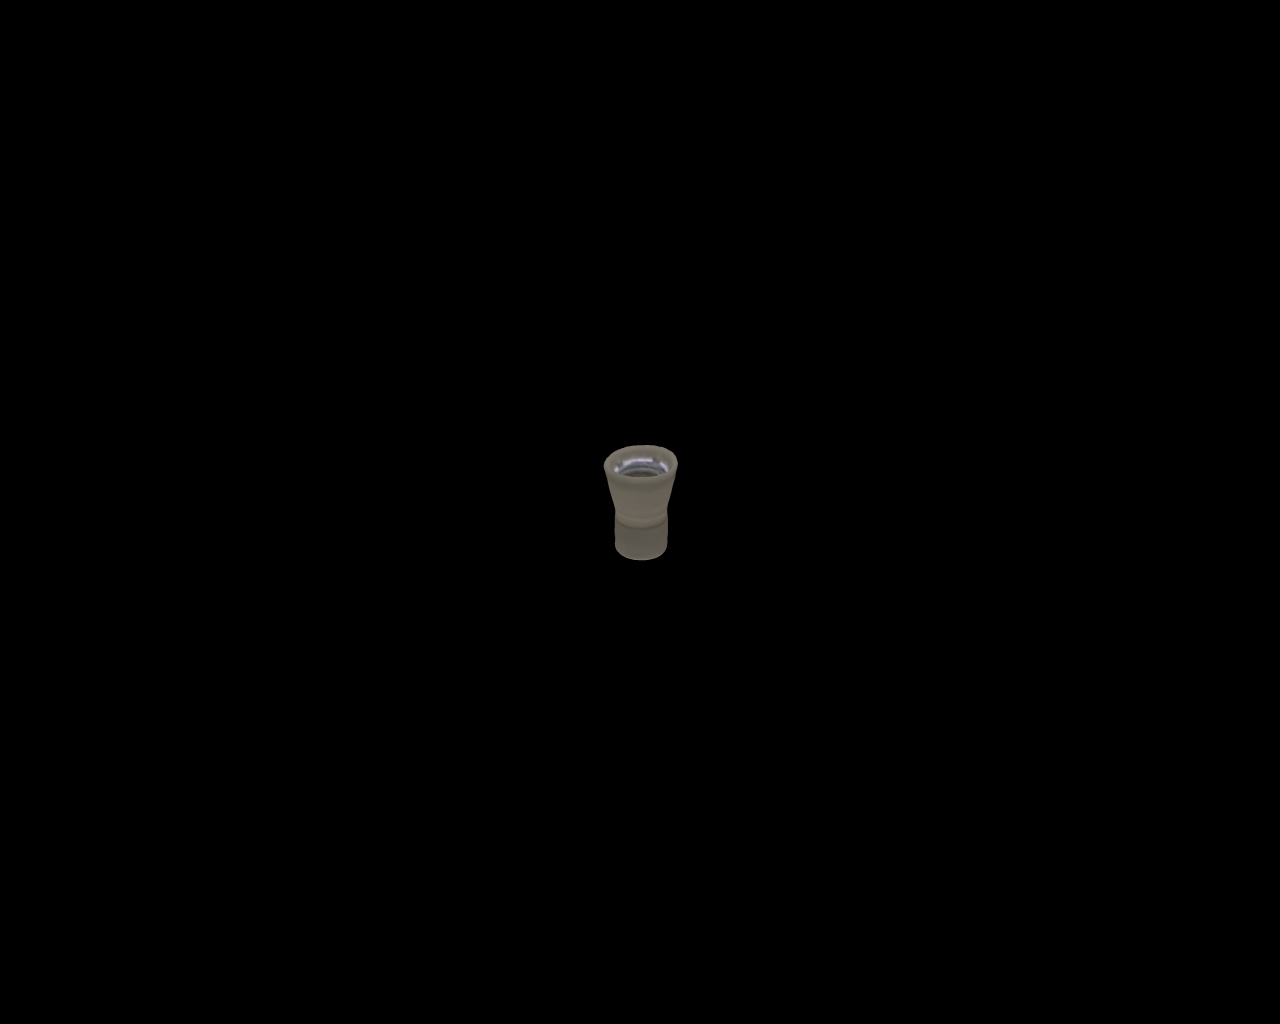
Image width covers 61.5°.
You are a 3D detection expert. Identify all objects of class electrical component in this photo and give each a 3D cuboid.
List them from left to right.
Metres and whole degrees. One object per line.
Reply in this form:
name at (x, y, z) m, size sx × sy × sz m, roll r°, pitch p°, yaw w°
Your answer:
electrical component at (0.001, -0.003, 0.650) m, size 0.044 × 0.065 × 0.044 m, roll 0°, pitch 30°, yaw 0°
